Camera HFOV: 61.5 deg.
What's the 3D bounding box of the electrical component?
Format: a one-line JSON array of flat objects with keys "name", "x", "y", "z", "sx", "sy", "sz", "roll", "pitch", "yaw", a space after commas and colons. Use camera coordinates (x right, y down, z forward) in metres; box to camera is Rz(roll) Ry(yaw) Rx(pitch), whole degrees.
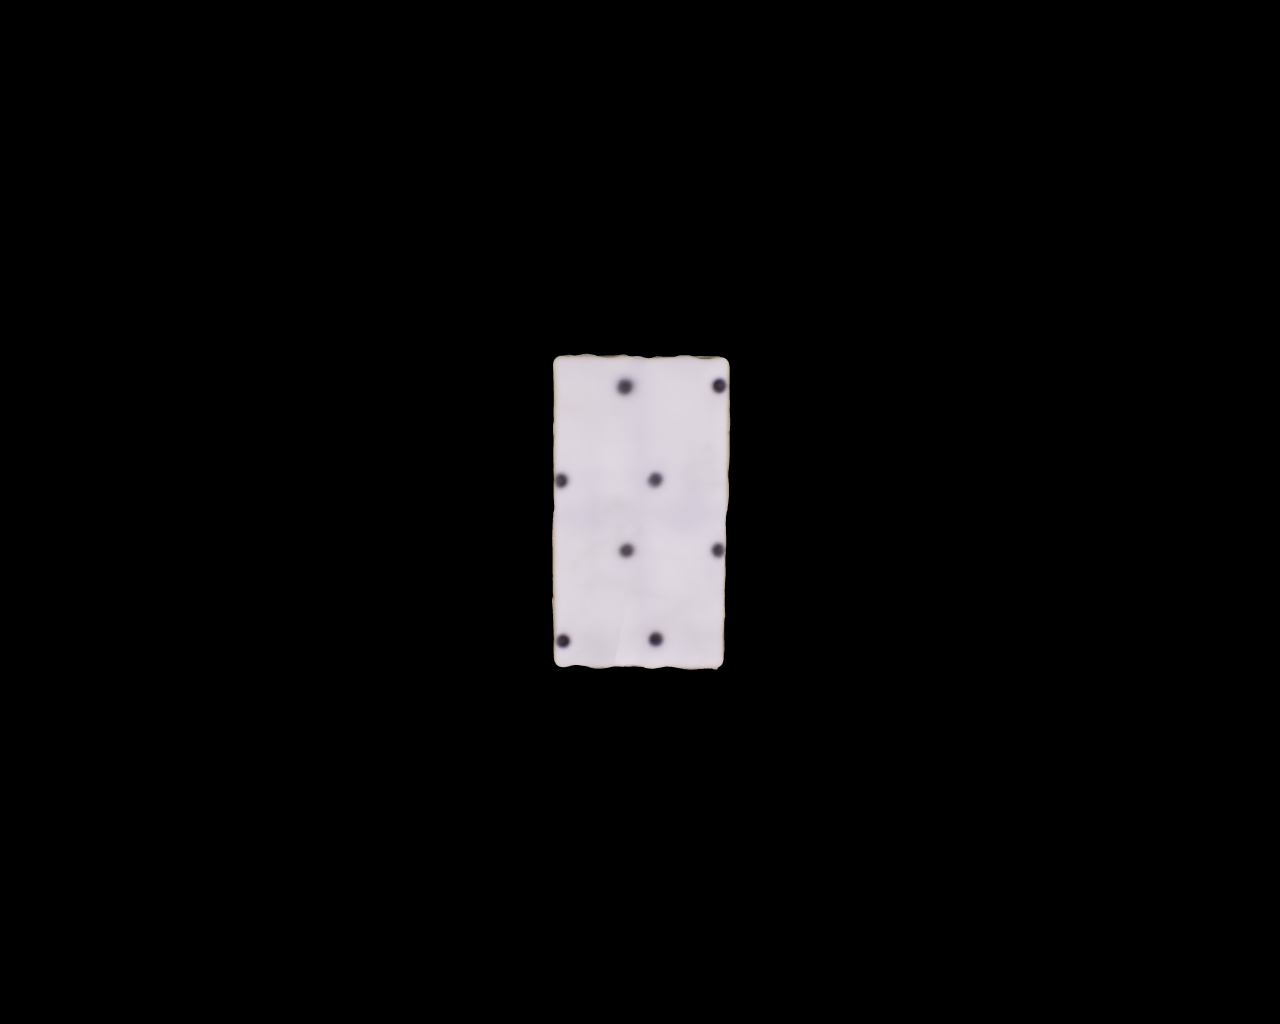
[{"name": "electrical component", "x": 0.001, "y": -0.003, "z": 0.650, "sx": 0.105, "sy": 0.186, "sz": 0.060, "roll": 0, "pitch": 8, "yaw": 0}]
